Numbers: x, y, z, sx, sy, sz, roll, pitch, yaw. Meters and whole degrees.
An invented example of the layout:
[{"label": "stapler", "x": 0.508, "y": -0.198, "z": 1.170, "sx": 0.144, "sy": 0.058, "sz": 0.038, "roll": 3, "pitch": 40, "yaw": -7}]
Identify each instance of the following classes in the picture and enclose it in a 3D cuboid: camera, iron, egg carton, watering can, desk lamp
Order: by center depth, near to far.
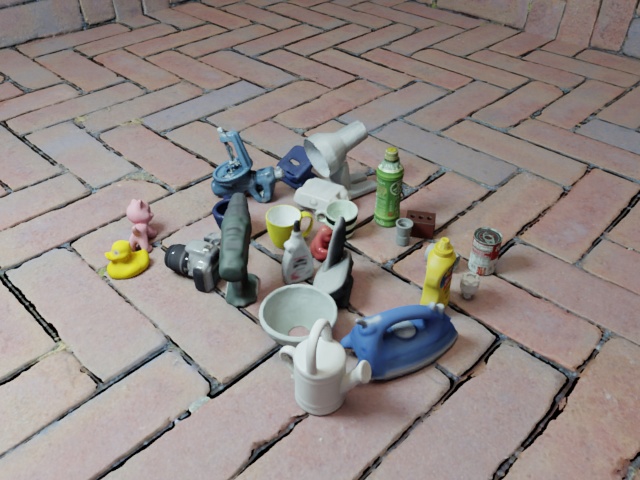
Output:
[{"label": "watering can", "x": 0.008, "y": 0.228, "z": 1.062, "sx": 0.173, "sy": 0.194, "sz": 0.101, "roll": 0, "pitch": 39, "yaw": 1}, {"label": "iron", "x": 0.176, "y": 0.181, "z": 1.162, "sx": 0.259, "sy": 0.141, "sz": 0.118, "roll": -14, "pitch": 41, "yaw": -17}, {"label": "camera", "x": -0.294, "y": 0.035, "z": 1.380, "sx": 0.136, "sy": 0.101, "sz": 0.143, "roll": 13, "pitch": 40, "yaw": 16}, {"label": "egg carton", "x": 0.006, "y": -0.115, "z": 1.592, "sx": 0.150, "sy": 0.069, "sz": 0.107, "roll": 19, "pitch": 42, "yaw": 23}, {"label": "desk lamp", "x": 0.060, "y": -0.222, "z": 1.611, "sx": 0.204, "sy": 0.214, "sz": 0.117, "roll": -23, "pitch": 44, "yaw": -26}]

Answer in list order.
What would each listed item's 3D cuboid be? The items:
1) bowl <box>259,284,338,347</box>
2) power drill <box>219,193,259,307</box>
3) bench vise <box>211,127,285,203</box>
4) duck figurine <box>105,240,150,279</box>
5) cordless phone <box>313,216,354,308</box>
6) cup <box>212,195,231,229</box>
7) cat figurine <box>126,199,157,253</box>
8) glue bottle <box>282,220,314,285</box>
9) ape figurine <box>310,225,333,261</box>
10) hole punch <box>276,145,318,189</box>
[{"label": "bowl", "x": -0.046, "y": 0.176, "z": 1.223, "sx": 0.167, "sy": 0.075, "sz": 0.167, "roll": 0, "pitch": 39, "yaw": 0}, {"label": "power drill", "x": -0.184, "y": 0.035, "z": 1.293, "sx": 0.075, "sy": 0.209, "sz": 0.229, "roll": -2, "pitch": 39, "yaw": -2}, {"label": "bench vise", "x": -0.208, "y": -0.218, "z": 1.601, "sx": 0.207, "sy": 0.220, "sz": 0.121, "roll": -8, "pitch": 39, "yaw": -9}, {"label": "duck figurine", "x": -0.470, "y": 0.038, "z": 1.389, "sx": 0.105, "sy": 0.086, "sz": 0.077, "roll": -20, "pitch": 42, "yaw": -23}, {"label": "cordless phone", "x": 0.029, "y": 0.050, "z": 1.292, "sx": 0.094, "sy": 0.185, "sz": 0.147, "roll": 4, "pitch": 39, "yaw": 5}, {"label": "cup", "x": -0.233, "y": -0.055, "z": 1.498, "sx": 0.092, "sy": 0.095, "sz": 0.117, "roll": -12, "pitch": 40, "yaw": -14}, {"label": "cat figurine", "x": -0.464, "y": -0.047, "z": 1.470, "sx": 0.067, "sy": 0.118, "sz": 0.127, "roll": -3, "pitch": 39, "yaw": -3}, {"label": "glue bottle", "x": -0.053, "y": 0.024, "z": 1.334, "sx": 0.078, "sy": 0.173, "sz": 0.037, "roll": -20, "pitch": 43, "yaw": -23}, {"label": "ape figurine", "x": 0.013, "y": 0.005, "z": 1.423, "sx": 0.076, "sy": 0.092, "sz": 0.078, "roll": 20, "pitch": 43, "yaw": 24}, {"label": "hole punch", "x": -0.067, "y": -0.218, "z": 1.705, "sx": 0.101, "sy": 0.091, "sz": 0.108, "roll": -31, "pitch": 48, "yaw": -33}]
